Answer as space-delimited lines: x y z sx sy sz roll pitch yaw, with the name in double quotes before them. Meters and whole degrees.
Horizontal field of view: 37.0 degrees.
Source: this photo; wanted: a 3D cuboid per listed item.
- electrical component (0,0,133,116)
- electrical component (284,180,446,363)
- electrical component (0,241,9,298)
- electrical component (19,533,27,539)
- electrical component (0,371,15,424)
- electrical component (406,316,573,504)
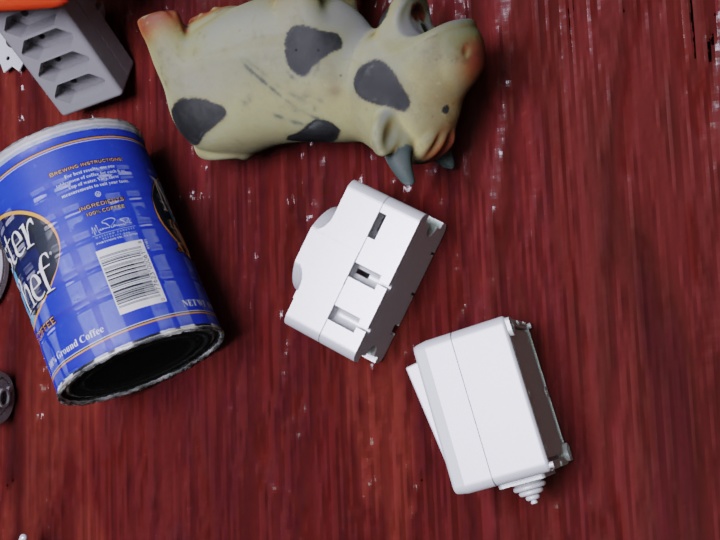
"electrical component" -0.186 -0.158 0.690 0.047 0.083 0.075 -16 41 18
"electrical component" 0.000 0.000 0.611 0.056 0.050 0.089 27 94 20
"electrical component" -0.280 -0.003 0.713 0.080 0.051 0.080 -2 85 18
"electrical component" -0.214 0.204 0.670 0.083 0.047 0.075 19 91 21
"electrical component" -0.262 0.083 0.705 0.065 0.044 0.044 -1 84 15
"electrical component" 0.070 0.079 0.571 0.061 0.062 0.096 -19 78 17
